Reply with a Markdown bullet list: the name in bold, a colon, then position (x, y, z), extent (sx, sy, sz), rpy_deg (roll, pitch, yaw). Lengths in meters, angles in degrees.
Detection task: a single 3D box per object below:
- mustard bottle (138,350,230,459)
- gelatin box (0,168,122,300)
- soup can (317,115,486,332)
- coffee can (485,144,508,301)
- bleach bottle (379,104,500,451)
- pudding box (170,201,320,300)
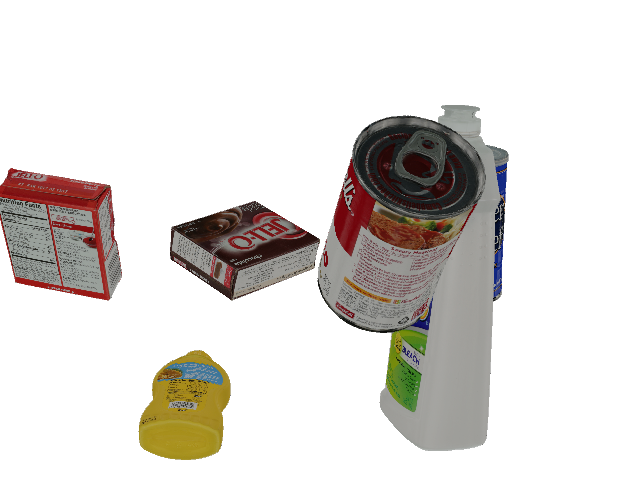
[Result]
- **mustard bottle**: position (-0.160, 0.190, 1.305), extent (0.096, 0.058, 0.191), rpy_deg (2, 25, 1)
- **gelatin box**: position (-0.180, -0.004, 0.741), extent (0.073, 0.089, 0.030), rpy_deg (10, 42, 9)
- **soup can**: position (0.040, -0.006, 0.563), extent (0.068, 0.068, 0.102), rpy_deg (0, -39, -13)
- **coffee can**: position (0.127, -0.017, 1.033), extent (0.103, 0.140, 0.103), rpy_deg (0, 16, 0)
- **bleach bottle**: position (0.092, 0.024, 0.799), extent (0.068, 0.251, 0.103), rpy_deg (-2, 16, -17)
- **pudding box**: position (-0.071, 0.007, 0.998), extent (0.090, 0.039, 0.113), rpy_deg (29, 35, 33)
